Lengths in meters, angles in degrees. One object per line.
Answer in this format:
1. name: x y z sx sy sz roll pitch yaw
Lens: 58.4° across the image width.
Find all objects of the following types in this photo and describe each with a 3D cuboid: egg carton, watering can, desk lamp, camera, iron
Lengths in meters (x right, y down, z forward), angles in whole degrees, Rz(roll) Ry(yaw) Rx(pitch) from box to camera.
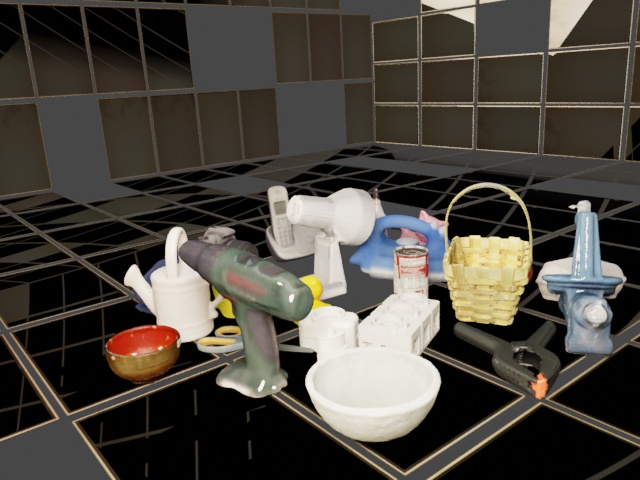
1. egg carton: 0.495 0.077 1.092 0.151 0.069 0.107 -10 17 -22
2. watering can: -0.255 0.074 1.014 0.173 0.194 0.100 -8 17 -17
3. desk lamp: 0.011 0.004 1.176 0.204 0.214 0.117 -14 19 -33
4. camera: -0.225 0.027 1.347 0.136 0.101 0.143 8 19 33
5. iron: 0.198 0.009 1.258 0.257 0.141 0.119 3 17 22

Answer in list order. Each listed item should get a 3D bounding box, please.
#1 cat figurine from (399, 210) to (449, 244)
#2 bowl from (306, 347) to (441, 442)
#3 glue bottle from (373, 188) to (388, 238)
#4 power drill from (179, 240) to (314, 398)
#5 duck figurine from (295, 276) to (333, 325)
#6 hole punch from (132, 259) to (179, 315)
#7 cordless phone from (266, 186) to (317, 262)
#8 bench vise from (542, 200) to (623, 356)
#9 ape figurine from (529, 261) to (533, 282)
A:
1. cat figurine: 0.244 -0.018 1.387 0.127 0.118 0.067 11 21 41
2. bowl: 0.067 0.203 0.721 0.167 0.075 0.167 -3 16 1
3. glue bottle: 0.137 -0.041 1.385 0.037 0.173 0.078 -9 17 -20
4. power drill: -0.111 0.111 0.830 0.228 0.208 0.076 7 19 32
5. duck figurine: -0.013 0.109 1.045 0.078 0.086 0.104 -12 18 -28
6. hole punch: -0.312 0.093 1.147 0.108 0.091 0.101 8 19 34
7. cordless phone: -0.064 -0.046 1.420 0.148 0.185 0.093 -13 19 -32
8. bench vise: 0.429 0.057 0.899 0.121 0.220 0.207 -4 16 -2
9. ape figurine: 0.408 0.042 1.193 0.078 0.092 0.076 -4 16 -5
